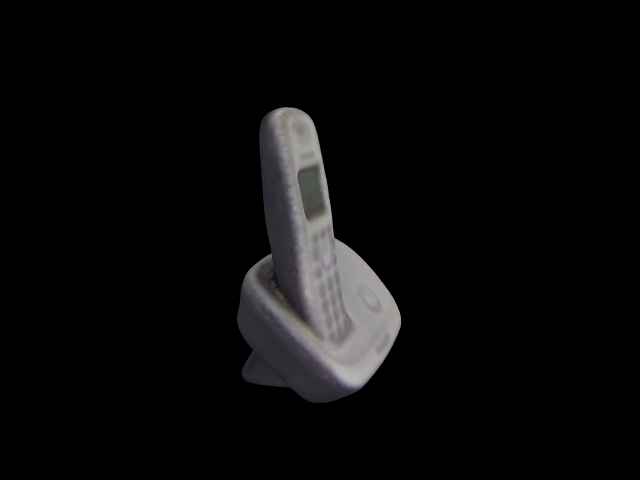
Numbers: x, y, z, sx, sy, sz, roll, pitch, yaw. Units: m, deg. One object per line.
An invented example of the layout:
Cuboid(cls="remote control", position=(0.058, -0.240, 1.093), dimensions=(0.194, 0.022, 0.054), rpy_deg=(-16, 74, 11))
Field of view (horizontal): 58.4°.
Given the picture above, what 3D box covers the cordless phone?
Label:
Cuboid(cls="cordless phone", position=(0.004, 0.001, 0.400), dimensions=(0.094, 0.185, 0.148), rpy_deg=(5, 15, 19))
